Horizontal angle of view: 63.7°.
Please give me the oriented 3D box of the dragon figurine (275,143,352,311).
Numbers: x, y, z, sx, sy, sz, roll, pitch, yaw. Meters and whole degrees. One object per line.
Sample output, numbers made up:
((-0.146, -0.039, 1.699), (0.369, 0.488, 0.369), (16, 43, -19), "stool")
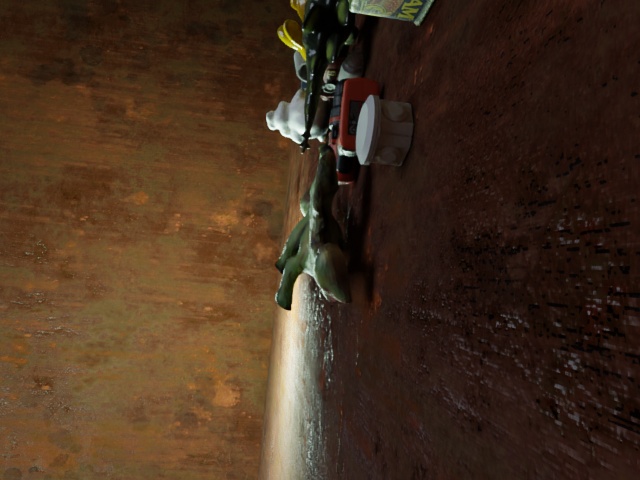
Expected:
((0.003, -0.042, 0.831), (0.122, 0.237, 0.420), (6, 41, -11), "dragon figurine")

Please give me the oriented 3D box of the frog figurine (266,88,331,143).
((-0.055, -0.317, 1.309), (0.159, 0.135, 0.125), (6, 20, -8), "frog figurine")
